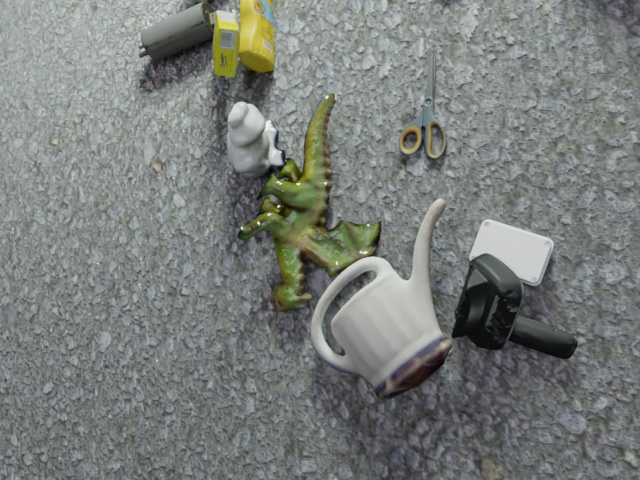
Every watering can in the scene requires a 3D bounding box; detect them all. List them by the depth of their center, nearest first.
[{"bbox_3d":[0.131,0.114,0.853,0.344,0.104,0.227,-45,68,18],"label":"watering can"}]

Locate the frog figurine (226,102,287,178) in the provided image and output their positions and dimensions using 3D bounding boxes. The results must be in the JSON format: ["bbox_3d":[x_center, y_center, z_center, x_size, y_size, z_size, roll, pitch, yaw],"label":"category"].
[{"bbox_3d":[-0.146,-0.195,1.002,0.122,0.158,0.138,-2,82,24],"label":"frog figurine"}]

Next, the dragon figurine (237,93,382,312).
[{"bbox_3d":[0.003,-0.049,0.965,0.243,0.122,0.408,32,96,7],"label":"dragon figurine"}]
